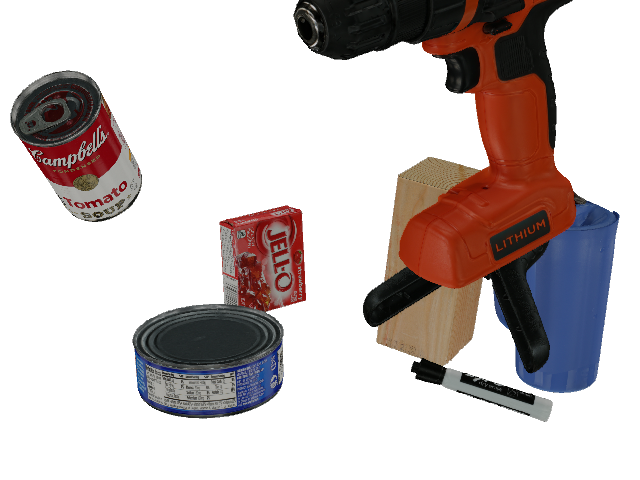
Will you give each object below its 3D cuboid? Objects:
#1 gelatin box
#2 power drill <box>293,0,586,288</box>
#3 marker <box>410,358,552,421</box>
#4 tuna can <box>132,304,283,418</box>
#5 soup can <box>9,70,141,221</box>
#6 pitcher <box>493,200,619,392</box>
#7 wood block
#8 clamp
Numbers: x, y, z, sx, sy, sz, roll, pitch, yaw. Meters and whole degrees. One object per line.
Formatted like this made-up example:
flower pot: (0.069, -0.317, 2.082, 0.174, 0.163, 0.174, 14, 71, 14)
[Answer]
gelatin box: (-0.051, 0.019, 0.960, 0.073, 0.089, 0.030, -14, 22, -33)
power drill: (0.073, -0.072, 0.547, 0.184, 0.188, 0.057, -25, 37, -26)
marker: (0.135, 0.126, 0.904, 0.121, 0.020, 0.020, 18, 2, 6)
tuna can: (-0.063, 0.068, 0.612, 0.086, 0.034, 0.086, -1, 19, 0)
soup can: (-0.181, -0.068, 0.802, 0.068, 0.068, 0.102, 0, -32, 11)
pitcher: (0.305, 0.074, 1.395, 0.149, 0.243, 0.144, 4, 21, 15)
wood block: (0.132, 0.023, 1.207, 0.090, 0.206, 0.090, 18, 26, 25)
clamp: (0.099, 0.008, 0.719, 0.120, 0.171, 0.039, 13, -42, 4)
